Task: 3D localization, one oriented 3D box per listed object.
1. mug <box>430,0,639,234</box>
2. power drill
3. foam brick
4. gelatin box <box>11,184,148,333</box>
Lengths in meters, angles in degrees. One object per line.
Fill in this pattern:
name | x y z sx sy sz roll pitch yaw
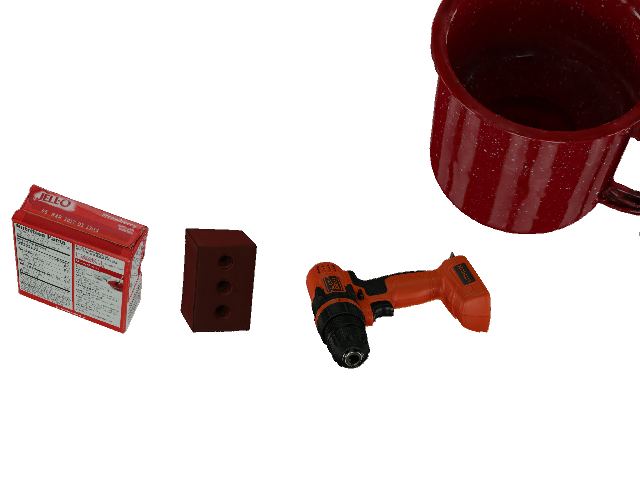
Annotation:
mug | 0.099 -0.050 0.441 0.117 0.093 0.081 32 -25 17
power drill | 0.084 0.072 1.156 0.187 0.057 0.184 -4 28 -9
foam brick | -0.088 0.033 0.916 0.053 0.078 0.051 0 15 -19
gelatin box | -0.145 0.012 0.645 0.073 0.030 0.089 20 -36 1
